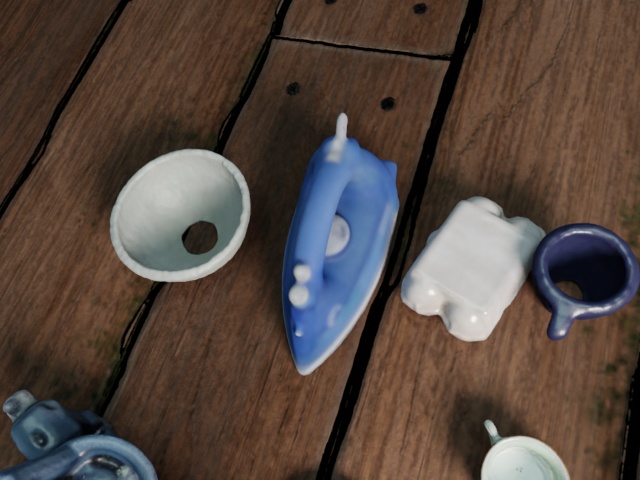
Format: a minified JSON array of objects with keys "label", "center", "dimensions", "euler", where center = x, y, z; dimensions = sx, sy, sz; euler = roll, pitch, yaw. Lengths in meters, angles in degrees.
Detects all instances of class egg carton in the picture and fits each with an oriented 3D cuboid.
[{"label":"egg carton","center":[0.159,0.027,0.597],"dimensions":[0.107,0.069,0.150],"euler":[32,75,22]}]

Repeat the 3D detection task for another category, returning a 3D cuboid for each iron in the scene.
[{"label":"iron","center":[0.005,0.002,0.598],"dimensions":[0.118,0.142,0.258],"euler":[10,68,15]}]

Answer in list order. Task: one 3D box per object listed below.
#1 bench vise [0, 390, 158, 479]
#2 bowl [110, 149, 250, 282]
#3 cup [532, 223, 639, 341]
[{"label":"bench vise","center":[-0.237,0.216,0.501],"dimensions":[0.207,0.220,0.121],"euler":[20,71,19]},{"label":"bowl","center":[-0.154,-0.019,0.675],"dimensions":[0.167,0.075,0.167],"euler":[-4,65,9]},{"label":"cup","center":[0.243,0.054,0.555],"dimensions":[0.091,0.095,0.118],"euler":[24,72,20]}]
